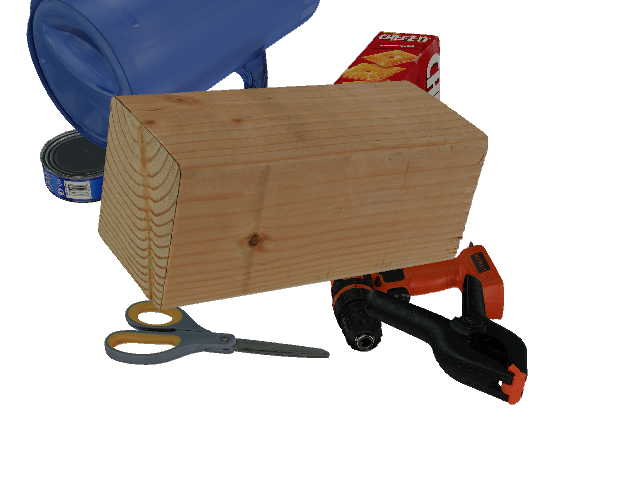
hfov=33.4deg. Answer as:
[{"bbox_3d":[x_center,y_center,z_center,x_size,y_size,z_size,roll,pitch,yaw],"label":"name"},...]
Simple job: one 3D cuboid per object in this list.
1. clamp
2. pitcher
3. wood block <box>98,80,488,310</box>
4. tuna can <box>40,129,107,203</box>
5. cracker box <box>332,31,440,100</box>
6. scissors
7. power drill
[{"bbox_3d":[0.131,0.079,0.932,0.120,0.039,0.172,-19,39,-29],"label":"clamp"},{"bbox_3d":[-0.108,-0.178,0.902,0.145,0.149,0.242,29,51,32],"label":"pitcher"},{"bbox_3d":[-0.014,-0.033,0.631,0.205,0.091,0.090,-8,35,-33],"label":"wood block"},{"bbox_3d":[-0.234,-0.075,1.067,0.086,0.034,0.086,1,40,-1],"label":"tuna can"},{"bbox_3d":[0.063,-0.093,1.025,0.072,0.164,0.213,7,28,17],"label":"cracker box"},{"bbox_3d":[-0.099,0.085,0.993,0.201,0.016,0.096,-2,32,-11],"label":"scissors"},{"bbox_3d":[0.105,0.060,1.191,0.187,0.057,0.184,-4,28,-4],"label":"power drill"}]
